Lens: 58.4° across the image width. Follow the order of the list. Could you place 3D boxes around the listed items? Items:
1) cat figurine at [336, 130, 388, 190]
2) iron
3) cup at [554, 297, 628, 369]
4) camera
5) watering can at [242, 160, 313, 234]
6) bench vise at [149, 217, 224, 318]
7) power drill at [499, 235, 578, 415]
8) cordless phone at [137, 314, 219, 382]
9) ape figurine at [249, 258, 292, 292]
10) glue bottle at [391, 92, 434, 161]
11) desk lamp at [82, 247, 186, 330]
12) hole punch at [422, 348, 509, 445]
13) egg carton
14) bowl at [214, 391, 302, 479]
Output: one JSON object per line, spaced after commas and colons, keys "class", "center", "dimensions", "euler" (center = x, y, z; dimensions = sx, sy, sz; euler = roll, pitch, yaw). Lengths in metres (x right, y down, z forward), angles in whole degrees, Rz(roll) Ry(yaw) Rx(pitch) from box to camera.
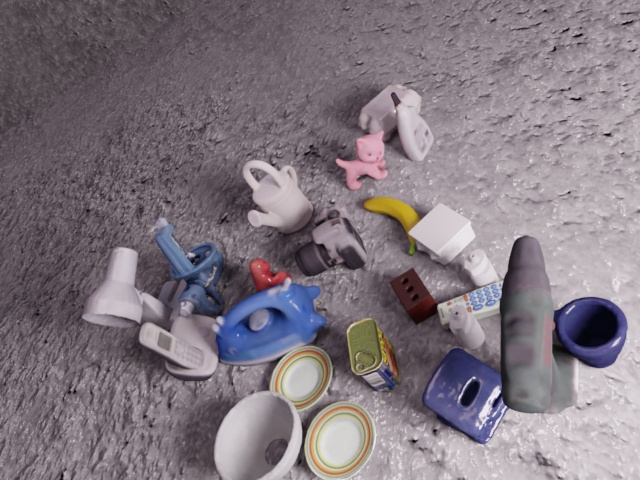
{"class": "cat figurine", "center": [0.097, -0.188, 1.289], "dimensions": [0.127, 0.118, 0.067], "euler": [-23, 44, 18]}
{"class": "iron", "center": [-0.123, 0.160, 1.118], "dimensions": [0.258, 0.142, 0.118], "euler": [-27, 43, 13]}
{"class": "cup", "center": [0.376, 0.139, 0.814], "dimensions": [0.117, 0.095, 0.092], "euler": [11, 61, 41]}
{"class": "camera", "center": [0.011, 0.004, 1.192], "dimensions": [0.136, 0.101, 0.143], "euler": [-29, 42, 11]}
{"class": "watering can", "center": [-0.104, -0.103, 1.299], "dimensions": [0.100, 0.195, 0.173], "euler": [-18, 45, 22]}
{"class": "bench vise", "center": [-0.286, 0.059, 1.265], "dimensions": [0.121, 0.220, 0.207], "euler": [-32, 42, 8]}
{"class": "power drill", "center": [0.296, 0.139, 0.785], "dimensions": [0.075, 0.209, 0.230], "euler": [-7, 50, 31]}
{"class": "cordless phone", "center": [-0.289, 0.197, 1.171], "dimensions": [0.094, 0.186, 0.147], "euler": [-23, 44, 18]}
{"class": "ape figurine", "center": [-0.117, 0.074, 1.228], "dimensions": [0.076, 0.092, 0.077], "euler": [-46, 42, -9]}
{"class": "glue bottle", "center": [0.191, -0.253, 1.237], "dimensions": [0.037, 0.174, 0.078], "euler": [12, 62, 42]}
{"class": "desk lamp", "center": [-0.414, 0.128, 1.300], "dimensions": [0.117, 0.214, 0.203], "euler": [-9, 49, 29]}
{"class": "hole punch", "center": [0.221, 0.228, 0.848], "dimensions": [0.100, 0.091, 0.109], "euler": [20, 67, 44]}
{"class": "egg carton", "center": [0.169, -0.309, 1.382], "dimensions": [0.150, 0.070, 0.107], "euler": [-42, 41, -4]}
{"class": "bowl", "center": [-0.094, 0.349, 0.978], "dimensions": [0.167, 0.075, 0.167], "euler": [-19, 45, 21]}
